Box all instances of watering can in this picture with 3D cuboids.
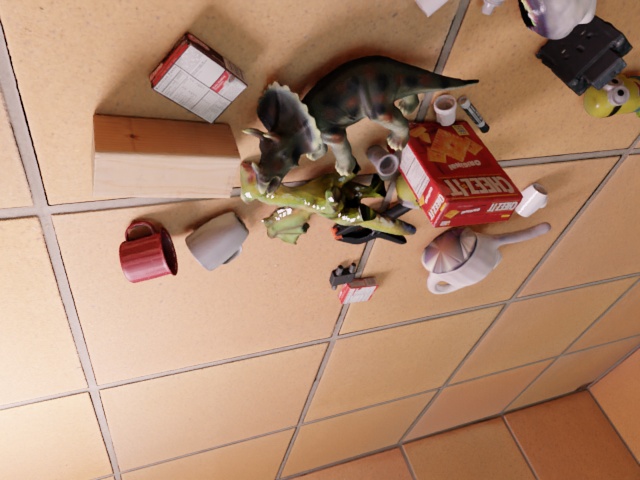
[{"bbox_3d":[0.406,0.028,1.320,0.344,0.106,0.222,-39,140,22],"label":"watering can"}]

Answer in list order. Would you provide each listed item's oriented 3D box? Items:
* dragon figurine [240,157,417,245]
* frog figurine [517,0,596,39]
[{"bbox_3d":[0.003,-0.052,1.032,0.241,0.125,0.405,-19,145,31],"label":"dragon figurine"},{"bbox_3d":[0.388,-0.391,0.786,0.158,0.126,0.135,-25,125,22],"label":"frog figurine"}]
